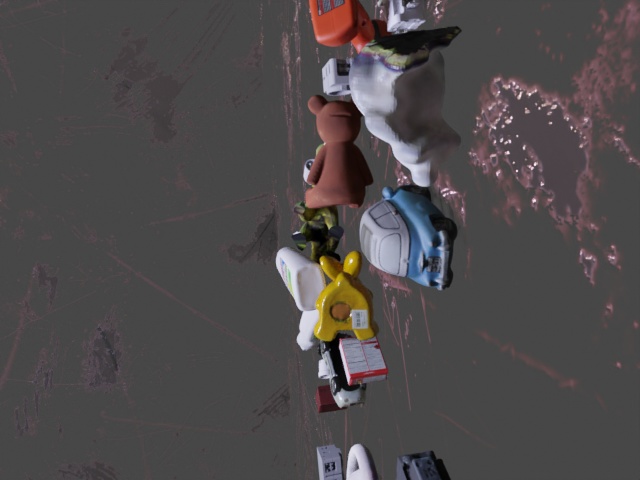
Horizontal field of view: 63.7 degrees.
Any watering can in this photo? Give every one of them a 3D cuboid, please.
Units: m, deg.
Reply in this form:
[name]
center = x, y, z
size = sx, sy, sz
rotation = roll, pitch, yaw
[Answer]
[watering can]
center = 0.092, 0.565, 0.983
size = 0.228, 0.104, 0.341
rotation = -118, 26, -64

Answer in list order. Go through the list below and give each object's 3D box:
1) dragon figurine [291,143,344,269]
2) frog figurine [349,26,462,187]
[dragon figurine]
center = 0.004, -0.065, 1.282
size = 0.249, 0.122, 0.400
rotation = -81, -1, -46
[frog figurine]
center = 0.098, -0.145, 0.579
size = 0.140, 0.123, 0.156
rotation = -57, -33, -48
